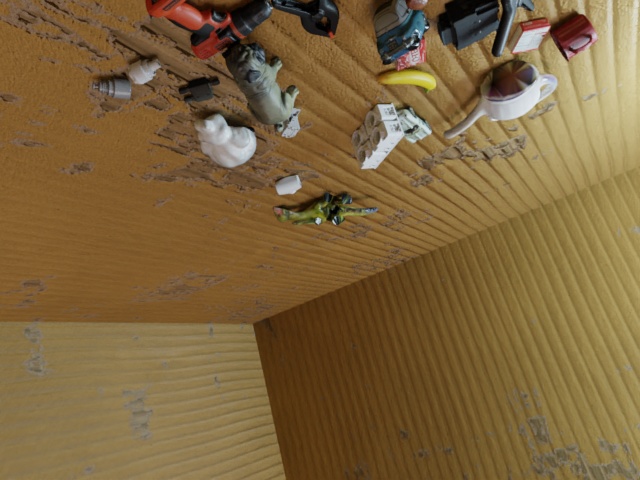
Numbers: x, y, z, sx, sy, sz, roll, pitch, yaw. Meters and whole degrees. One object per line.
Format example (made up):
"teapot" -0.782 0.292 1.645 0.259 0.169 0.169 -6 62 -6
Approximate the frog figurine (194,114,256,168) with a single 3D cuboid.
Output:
"frog figurine" -0.239 -0.249 1.291 0.137 0.123 0.159 -1 177 15

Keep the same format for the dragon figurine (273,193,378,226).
"dragon figurine" 0.006 -0.101 2.000 0.410 0.123 0.241 2 172 -38

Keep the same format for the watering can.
"watering can" 0.511 -0.398 1.492 0.345 0.105 0.222 -22 159 18
